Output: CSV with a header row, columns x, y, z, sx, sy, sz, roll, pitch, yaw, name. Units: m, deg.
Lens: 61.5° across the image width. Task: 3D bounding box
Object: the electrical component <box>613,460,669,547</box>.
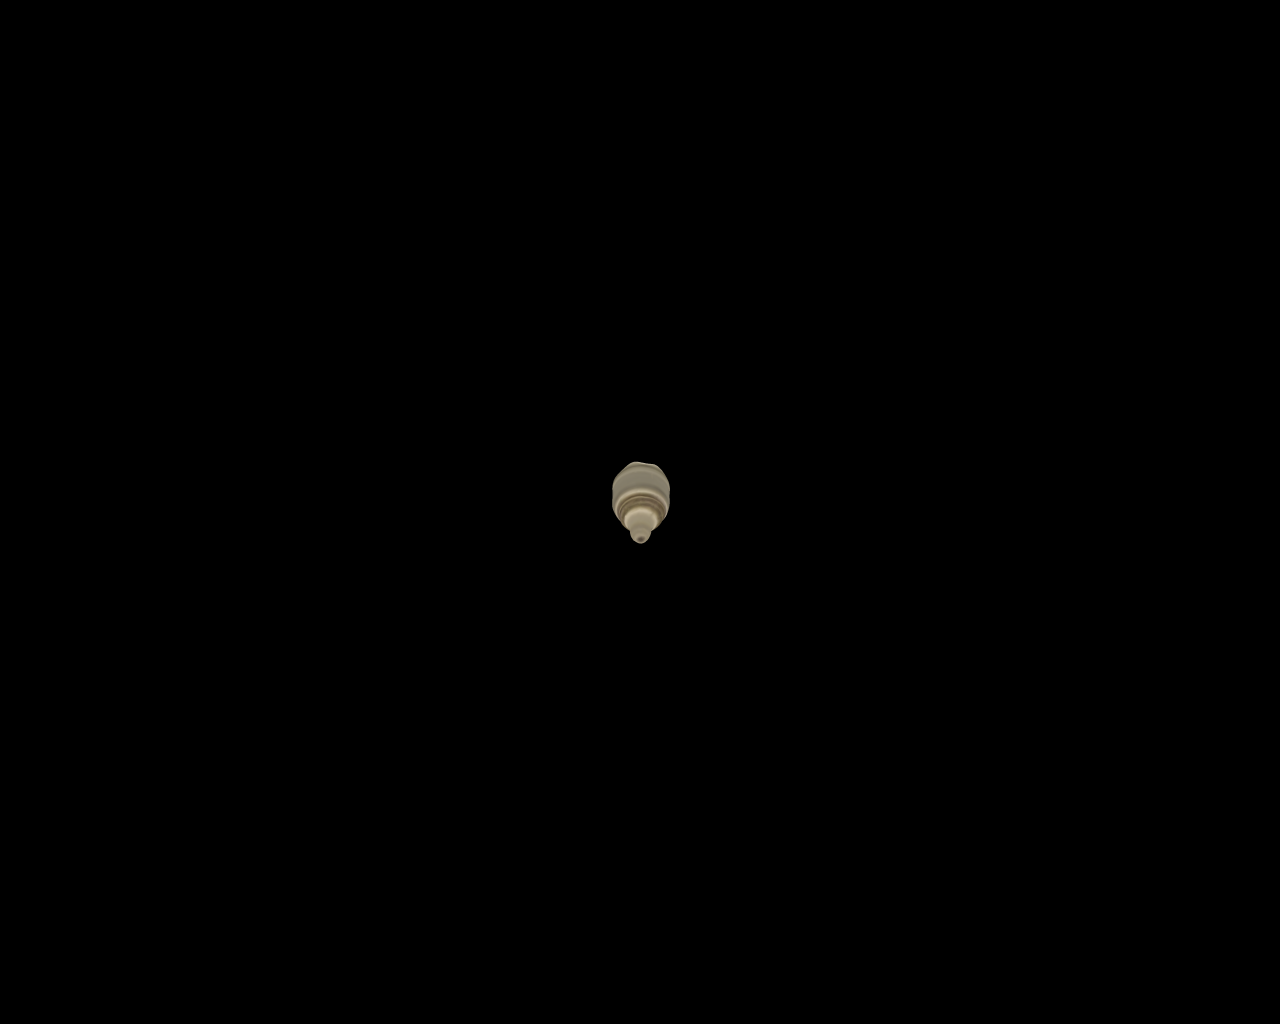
x,y,z,sx,sy,sz,roll,pitch,yaw,name
0.001,-0.003,0.650,0.035,0.035,0.061,0,38,0,electrical component
